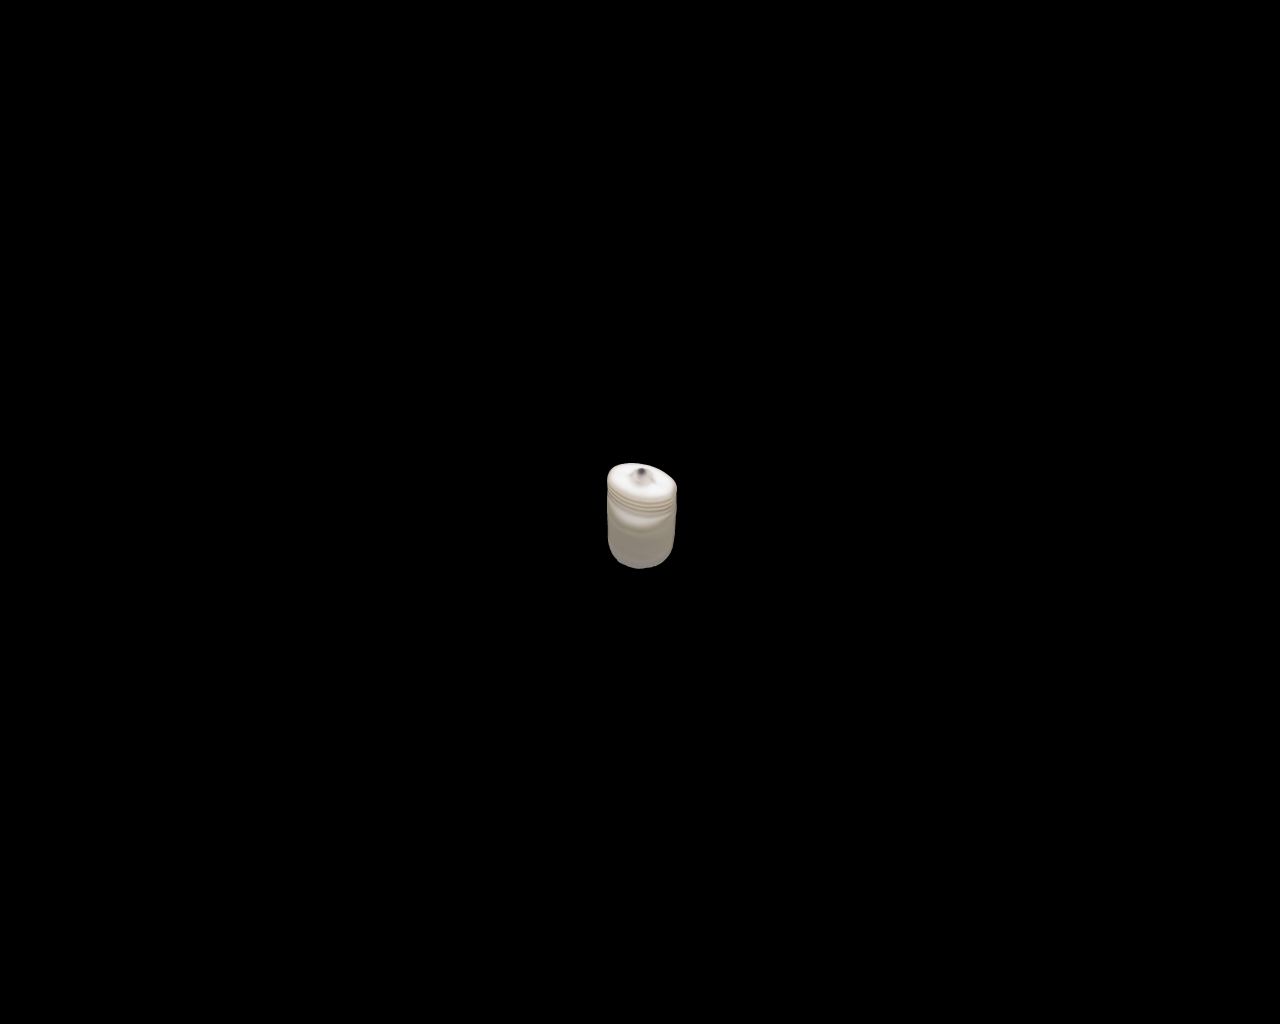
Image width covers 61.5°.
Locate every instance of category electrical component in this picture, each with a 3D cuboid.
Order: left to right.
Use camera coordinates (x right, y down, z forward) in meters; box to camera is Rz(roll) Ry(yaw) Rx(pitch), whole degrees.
[{"bbox_3d":[0.001,-0.003,0.650,0.043,0.043,0.080,0,-33,0],"label":"electrical component"}]
